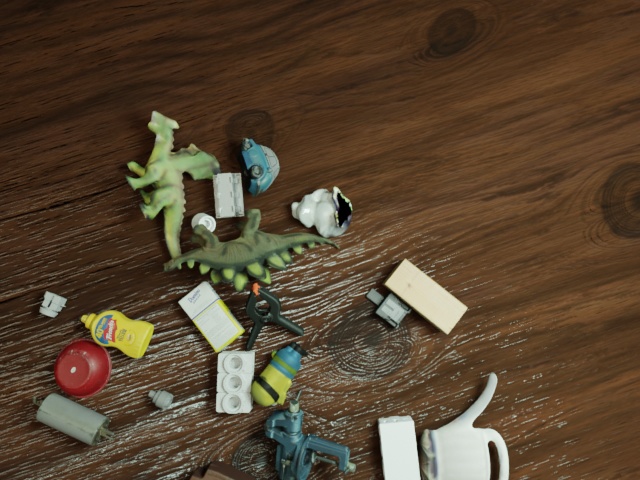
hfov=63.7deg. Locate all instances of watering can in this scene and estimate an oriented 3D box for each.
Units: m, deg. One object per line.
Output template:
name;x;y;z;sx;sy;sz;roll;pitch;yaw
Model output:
watering can;0.366;0.521;1.321;0.224;0.103;0.350;-1;83;2

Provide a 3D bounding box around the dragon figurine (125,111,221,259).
dragon figurine;-0.392;-0.161;1.445;0.244;0.122;0.408;-28;97;-9

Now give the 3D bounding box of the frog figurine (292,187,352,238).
frog figurine;0.004;-0.072;1.432;0.158;0.123;0.137;-13;91;36
